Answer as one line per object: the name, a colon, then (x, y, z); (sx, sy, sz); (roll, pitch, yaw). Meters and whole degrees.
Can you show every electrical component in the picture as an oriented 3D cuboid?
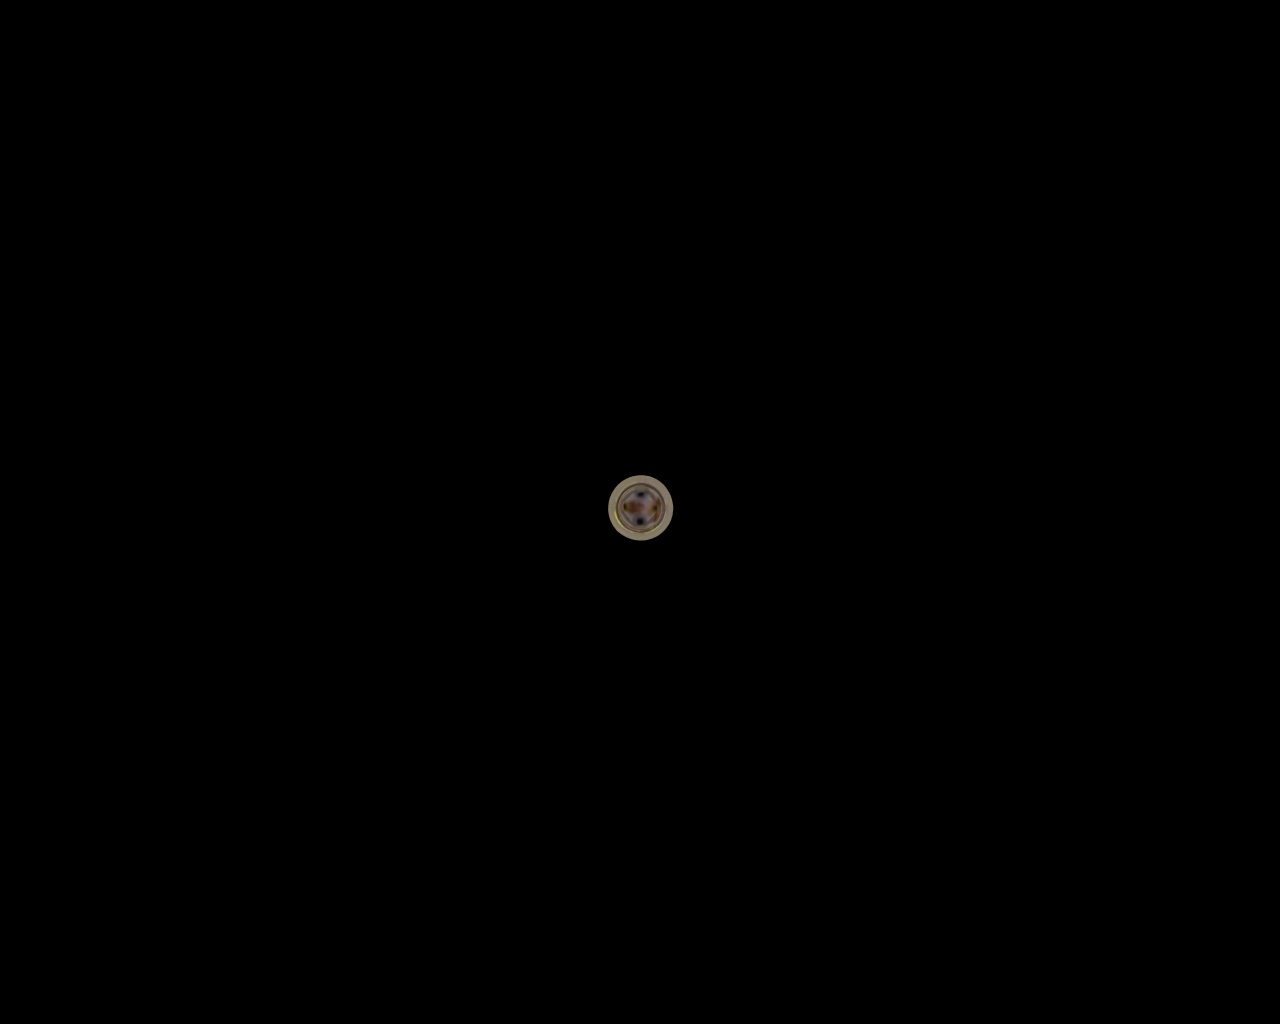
electrical component: (0.001, -0.003, 0.650); (0.040, 0.040, 0.046); (0, 0, 0)
